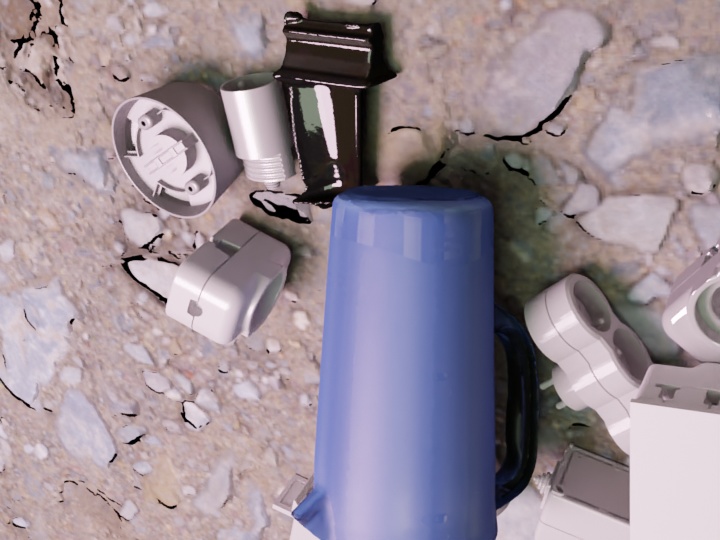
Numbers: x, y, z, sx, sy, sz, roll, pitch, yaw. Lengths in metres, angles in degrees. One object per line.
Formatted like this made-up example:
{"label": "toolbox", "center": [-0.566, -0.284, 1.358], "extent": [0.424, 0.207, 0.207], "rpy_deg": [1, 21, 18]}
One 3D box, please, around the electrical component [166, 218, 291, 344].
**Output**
{"label": "electrical component", "center": [-0.095, 0.010, 0.813], "extent": [0.059, 0.095, 0.053], "rpy_deg": [28, 126, 10]}

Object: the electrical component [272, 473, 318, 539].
{"label": "electrical component", "center": [-0.033, 0.217, 0.934], "extent": [0.081, 0.042, 0.063], "rpy_deg": [23, 126, 14]}

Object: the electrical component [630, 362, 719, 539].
{"label": "electrical component", "center": [0.263, 0.123, 0.648], "extent": [0.186, 0.060, 0.105], "rpy_deg": [6, 116, 25]}

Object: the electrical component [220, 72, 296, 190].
{"label": "electrical component", "center": [-0.070, -0.096, 0.773], "extent": [0.043, 0.043, 0.081], "rpy_deg": [2, 118, 25]}

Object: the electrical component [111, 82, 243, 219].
{"label": "electrical component", "center": [-0.136, -0.089, 0.797], "extent": [0.099, 0.064, 0.099], "rpy_deg": [12, 122, 20]}

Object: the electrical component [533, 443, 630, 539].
{"label": "electrical component", "center": [0.173, 0.180, 0.800], "extent": [0.096, 0.061, 0.061], "rpy_deg": [20, 124, 15]}

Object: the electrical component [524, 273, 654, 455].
{"label": "electrical component", "center": [0.160, 0.074, 0.752], "extent": [0.074, 0.052, 0.138], "rpy_deg": [-35, 98, 36]}

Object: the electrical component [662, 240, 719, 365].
{"label": "electrical component", "center": [0.239, 0.014, 0.675], "extent": [0.054, 0.059, 0.095], "rpy_deg": [40, 127, 0]}

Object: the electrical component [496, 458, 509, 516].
{"label": "electrical component", "center": [0.046, 0.164, 0.859], "extent": [0.138, 0.052, 0.073], "rpy_deg": [-15, 110, 31]}
